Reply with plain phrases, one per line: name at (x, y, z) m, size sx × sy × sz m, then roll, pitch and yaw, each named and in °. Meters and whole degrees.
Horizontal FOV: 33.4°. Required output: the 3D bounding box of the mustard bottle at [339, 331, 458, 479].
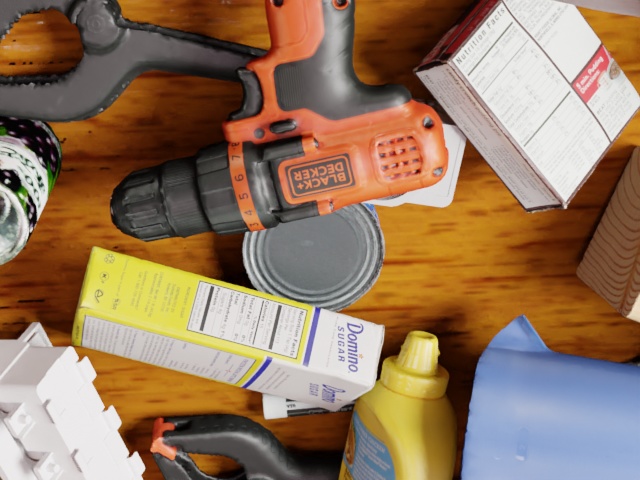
mustard bottle at (0.045, 0.149, 0.661) m, size 0.058 × 0.096 × 0.192 m, roll 5°, pitch 103°, yaw -19°

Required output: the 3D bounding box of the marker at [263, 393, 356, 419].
marker at (0.023, 0.104, 0.707) m, size 0.121 × 0.020 × 0.020 m, roll -5°, pitch 114°, yaw 1°

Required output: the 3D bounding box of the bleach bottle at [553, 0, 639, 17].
bleach bottle at (0.114, -0.158, 0.474) m, size 0.067 × 0.251 × 0.102 m, roll -17°, pitch 121°, yaw -33°

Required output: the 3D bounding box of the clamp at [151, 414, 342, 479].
clamp at (-0.043, 0.177, 0.726) m, size 0.171 × 0.039 × 0.120 m, roll 23°, pitch 101°, yaw -11°

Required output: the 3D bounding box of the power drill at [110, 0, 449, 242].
power drill at (-0.039, -0.097, 0.550) m, size 0.184 × 0.057 × 0.187 m, roll -12°, pitch 107°, yaw 6°

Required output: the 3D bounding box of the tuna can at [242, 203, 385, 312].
tuna can at (-0.004, 0.001, 0.652) m, size 0.086 × 0.034 × 0.086 m, roll -1°, pitch 114°, yaw -2°

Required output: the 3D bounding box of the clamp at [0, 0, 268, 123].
clamp at (-0.121, -0.134, 0.588) m, size 0.210 × 0.036 × 0.164 m, roll -17°, pitch 110°, yaw 4°

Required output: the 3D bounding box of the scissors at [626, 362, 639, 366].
scissors at (0.203, 0.111, 0.716) m, size 0.202 × 0.016 × 0.096 m, roll -14°, pitch 111°, yaw 5°

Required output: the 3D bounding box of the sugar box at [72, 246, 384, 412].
sugar box at (-0.058, 0.057, 0.645) m, size 0.176 × 0.093 × 0.048 m, roll 14°, pitch 70°, yaw -10°

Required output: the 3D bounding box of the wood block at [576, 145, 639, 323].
wood block at (0.275, 0.027, 0.636) m, size 0.206 × 0.090 × 0.091 m, roll 21°, pitch 102°, yaw -11°

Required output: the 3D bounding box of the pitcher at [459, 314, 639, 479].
pitcher at (0.202, 0.147, 0.615) m, size 0.243 × 0.145 × 0.149 m, roll 6°, pitch 129°, yaw 15°

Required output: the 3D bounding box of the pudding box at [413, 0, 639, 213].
pudding box at (0.118, -0.085, 0.594) m, size 0.113 × 0.039 × 0.090 m, roll 47°, pitch 70°, yaw -17°
